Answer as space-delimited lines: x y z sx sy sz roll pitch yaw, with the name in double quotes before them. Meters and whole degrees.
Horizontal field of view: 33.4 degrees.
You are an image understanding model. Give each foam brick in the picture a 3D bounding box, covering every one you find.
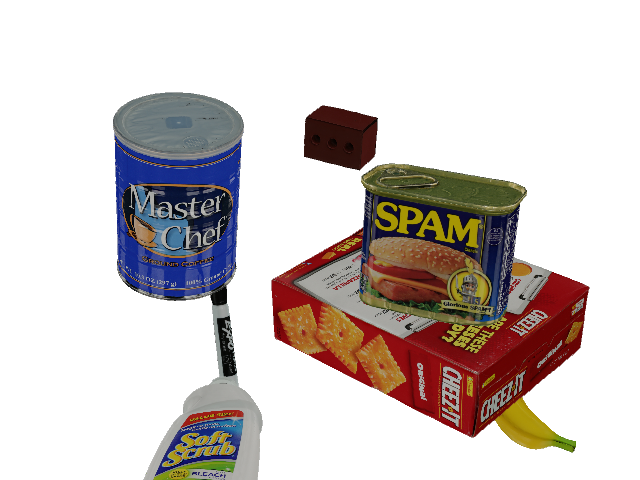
"foam brick" 0.024 -0.126 1.295 0.078 0.053 0.051 15 31 21

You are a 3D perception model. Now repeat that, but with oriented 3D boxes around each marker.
"marker" -0.101 0.095 1.103 0.020 0.121 0.020 -5 14 1

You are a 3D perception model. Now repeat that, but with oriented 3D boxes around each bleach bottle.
"bleach bottle" -0.105 0.195 0.931 0.102 0.068 0.251 -1 23 1

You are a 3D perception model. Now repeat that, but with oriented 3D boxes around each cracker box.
"cracker box" 0.090 0.063 0.903 0.214 0.072 0.163 23 38 37

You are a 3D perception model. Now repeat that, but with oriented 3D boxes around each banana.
"banana" 0.217 0.175 1.182 0.069 0.037 0.198 11 25 -14

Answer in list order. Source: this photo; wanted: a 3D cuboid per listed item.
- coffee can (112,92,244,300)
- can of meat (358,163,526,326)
"coffee can" -0.117 -0.037 0.878 0.103 0.140 0.103 4 34 -3
"can of meat" 0.075 0.003 0.687 0.102 0.084 0.057 12 23 21
